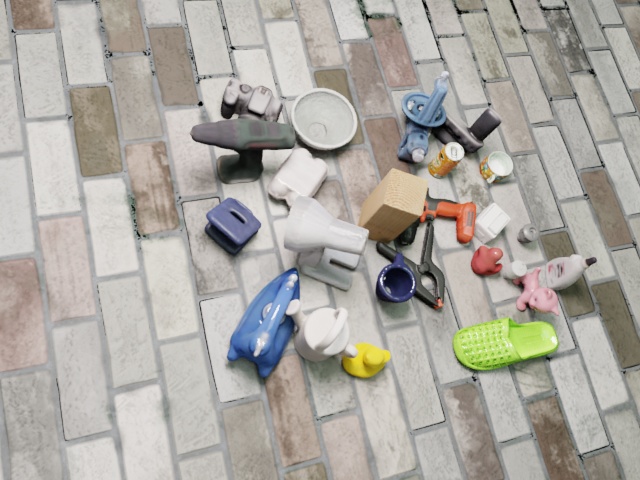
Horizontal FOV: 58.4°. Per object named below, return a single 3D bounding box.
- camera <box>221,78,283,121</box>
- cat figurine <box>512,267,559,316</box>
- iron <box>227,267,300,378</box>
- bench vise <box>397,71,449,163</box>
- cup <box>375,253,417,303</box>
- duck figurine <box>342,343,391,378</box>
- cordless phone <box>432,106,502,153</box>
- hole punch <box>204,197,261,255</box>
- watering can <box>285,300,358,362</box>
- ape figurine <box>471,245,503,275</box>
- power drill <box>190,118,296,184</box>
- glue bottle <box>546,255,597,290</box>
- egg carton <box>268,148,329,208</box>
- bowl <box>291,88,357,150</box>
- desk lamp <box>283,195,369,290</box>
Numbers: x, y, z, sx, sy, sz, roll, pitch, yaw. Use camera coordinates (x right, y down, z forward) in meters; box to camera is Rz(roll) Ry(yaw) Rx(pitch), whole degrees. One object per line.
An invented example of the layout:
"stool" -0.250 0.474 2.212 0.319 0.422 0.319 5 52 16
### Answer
"camera" -0.173 -0.300 1.365 0.143 0.100 0.137 22 68 -7
"cat figurine" 0.536 0.129 1.401 0.067 0.117 0.128 0 72 -15
"iron" -0.095 0.151 1.213 0.119 0.141 0.258 27 67 -5
"bench vise" 0.272 -0.301 1.418 0.122 0.219 0.207 -5 73 -16
"cup" 0.166 0.095 1.326 0.092 0.095 0.118 11 70 -11
"duck figurine" 0.105 0.261 1.260 0.105 0.086 0.077 -2 73 -15
"cordless phone" 0.383 -0.308 1.469 0.147 0.185 0.094 42 67 2
"hole punch" -0.194 -0.040 1.279 0.108 0.091 0.101 40 67 1
"watering can" 0.004 0.192 1.198 0.173 0.194 0.101 14 69 -10
"ape figurine" 0.419 0.046 1.411 0.076 0.092 0.078 -19 78 -19
"power drill" -0.175 -0.202 1.274 0.230 0.208 0.075 -9 74 -17
"glue bottle" 0.622 0.070 1.413 0.037 0.173 0.078 4 71 -13
"egg carton" -0.051 -0.146 1.363 0.107 0.069 0.150 32 67 -2
"bowl" 0.004 -0.288 1.422 0.168 0.074 0.167 5 71 -13
"desk lamp" 0.011 0.004 1.251 0.203 0.213 0.118 22 68 -7
